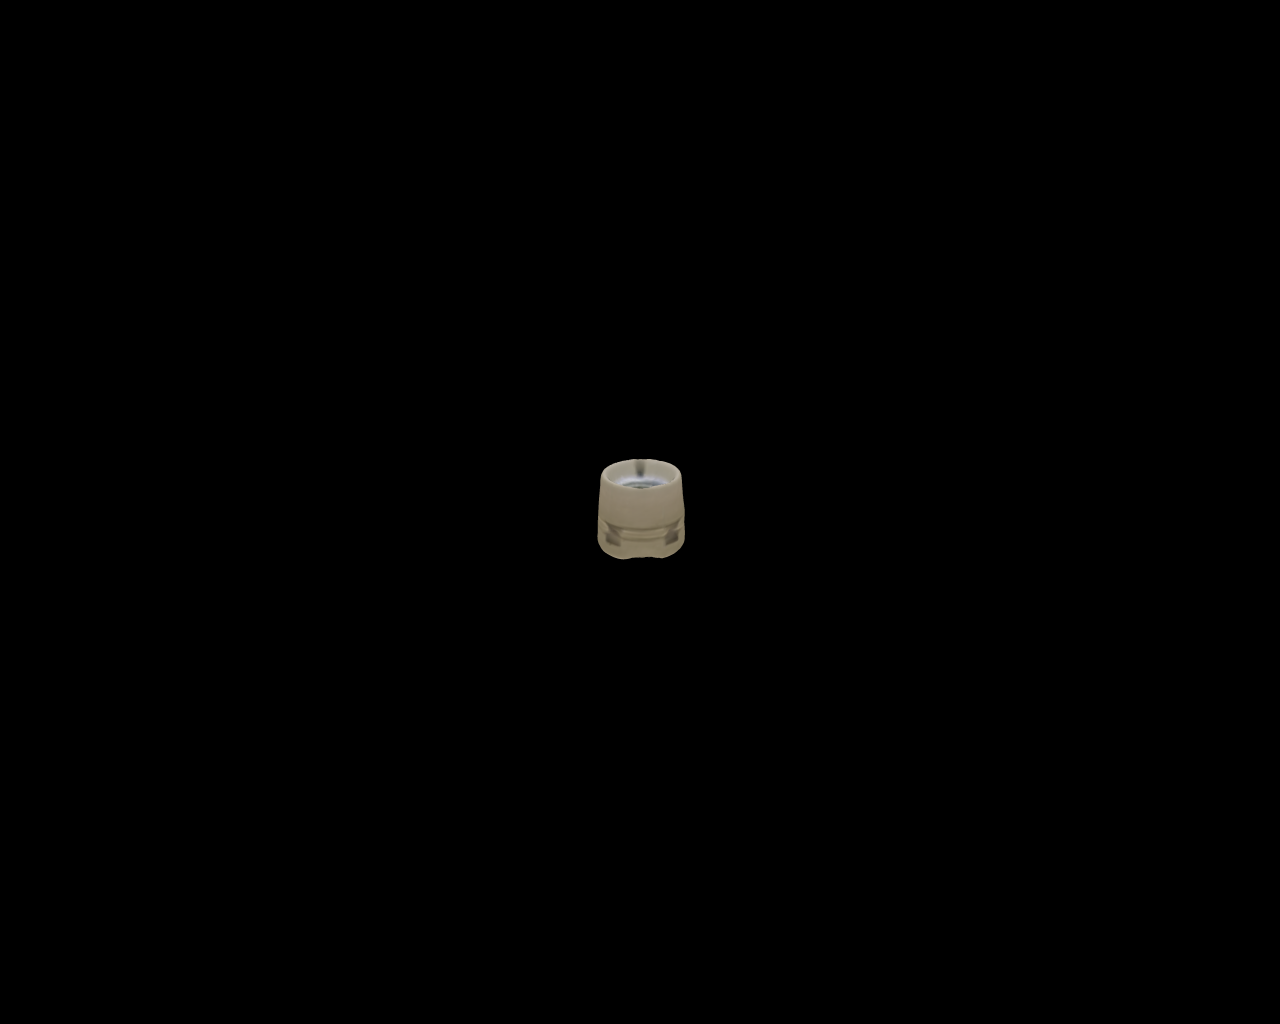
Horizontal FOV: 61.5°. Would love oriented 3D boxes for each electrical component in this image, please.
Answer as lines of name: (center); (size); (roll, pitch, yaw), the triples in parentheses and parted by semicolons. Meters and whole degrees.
electrical component: (0.001, -0.003, 0.650); (0.055, 0.047, 0.055); (0, 24, 0)
